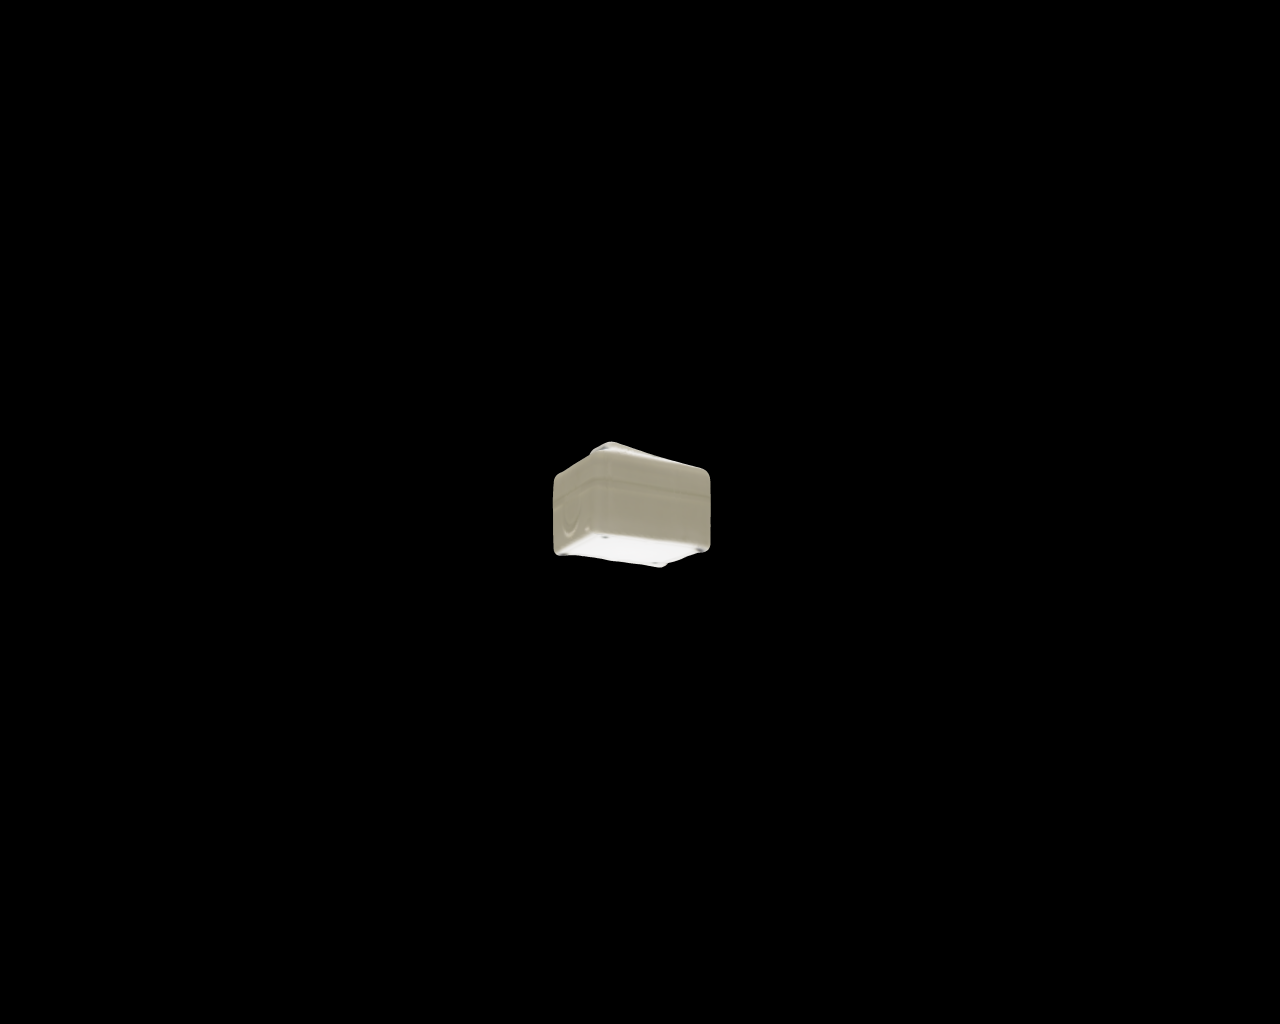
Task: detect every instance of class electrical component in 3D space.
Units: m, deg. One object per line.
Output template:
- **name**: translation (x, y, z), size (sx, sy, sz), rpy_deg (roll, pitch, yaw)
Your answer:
- **electrical component**: translation (0.001, -0.003, 0.650), size (0.096, 0.061, 0.061), rpy_deg (9, -19, -29)
